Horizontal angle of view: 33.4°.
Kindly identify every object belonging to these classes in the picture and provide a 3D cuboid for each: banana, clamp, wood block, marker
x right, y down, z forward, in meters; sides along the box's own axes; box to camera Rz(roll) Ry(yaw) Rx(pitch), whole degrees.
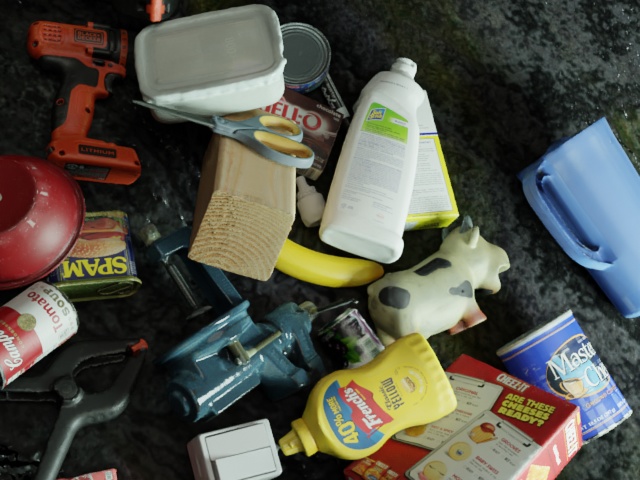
[{"bbox_3d":[-0.018,0.015,1.252,0.197,0.037,0.069,28,63,-9],"label":"banana"},{"bbox_3d":[-0.258,0.171,1.091,0.209,0.036,0.165,-25,66,-30],"label":"clamp"},{"bbox_3d":[-0.081,-0.059,1.170,0.090,0.091,0.206,17,31,-12],"label":"wood block"},{"bbox_3d":[0.017,-0.180,1.351,0.020,0.020,0.121,-22,79,-27],"label":"marker"},{"bbox_3d":[-0.201,-0.282,1.248,0.120,0.172,0.039,-12,118,-27],"label":"clamp"}]

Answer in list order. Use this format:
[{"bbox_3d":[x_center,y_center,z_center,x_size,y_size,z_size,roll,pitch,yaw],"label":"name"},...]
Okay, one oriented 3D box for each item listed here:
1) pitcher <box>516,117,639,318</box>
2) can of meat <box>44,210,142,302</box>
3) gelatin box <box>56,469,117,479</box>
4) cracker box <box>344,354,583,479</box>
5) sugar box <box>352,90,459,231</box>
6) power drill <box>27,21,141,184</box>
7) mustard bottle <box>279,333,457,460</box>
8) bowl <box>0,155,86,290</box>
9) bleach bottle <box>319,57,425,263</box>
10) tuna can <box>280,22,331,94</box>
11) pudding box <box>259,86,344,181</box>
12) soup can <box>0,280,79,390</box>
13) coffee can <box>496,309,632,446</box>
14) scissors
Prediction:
[{"bbox_3d":[0.363,-0.022,1.361,0.149,0.145,0.243,-33,87,2],"label":"pitcher"},{"bbox_3d":[-0.251,0.018,1.152,0.102,0.058,0.084,-4,69,-22],"label":"can of meat"},{"bbox_3d":[-0.244,0.274,1.069,0.089,0.030,0.073,-5,72,-22],"label":"gelatin box"},{"bbox_3d":[0.159,0.239,1.166,0.164,0.072,0.213,23,51,41],"label":"cracker box"},{"bbox_3d":[0.106,-0.100,1.339,0.093,0.048,0.176,-5,69,-20],"label":"sugar box"},{"bbox_3d":[-0.244,-0.160,1.225,0.184,0.057,0.187,4,67,-20],"label":"power drill"},{"bbox_3d":[0.044,0.182,1.152,0.191,0.058,0.096,-25,85,-9],"label":"mustard bottle"},{"bbox_3d":[-0.329,-0.031,1.106,0.162,0.055,0.162,-3,62,5],"label":"bowl"},{"bbox_3d":[0.078,-0.104,1.275,0.102,0.068,0.250,19,68,-2],"label":"bleach bottle"},{"bbox_3d":[-0.030,-0.225,1.329,0.086,0.034,0.086,0,74,-2],"label":"tuna can"},{"bbox_3d":[-0.038,-0.135,1.301,0.113,0.039,0.090,25,64,-10],"label":"pudding box"},{"bbox_3d":[-0.302,0.095,1.073,0.068,0.069,0.102,49,52,2],"label":"soup can"},{"bbox_3d":[0.290,0.168,1.272,0.102,0.103,0.140,-26,81,-27],"label":"coffee can"},{"bbox_3d":[-0.099,-0.130,1.161,0.201,0.016,0.096,22,30,-4],"label":"scissors"}]
